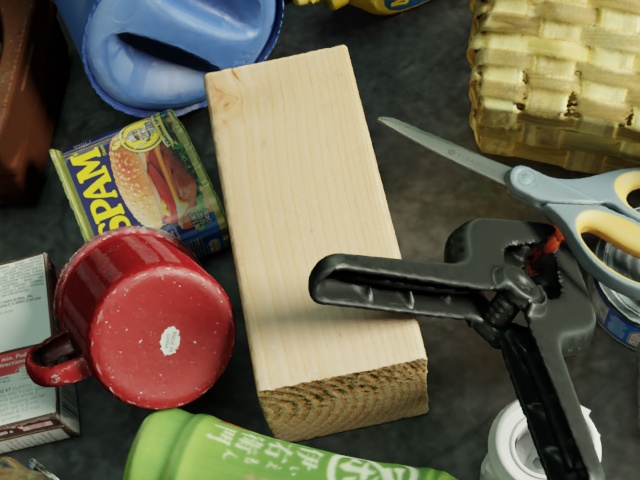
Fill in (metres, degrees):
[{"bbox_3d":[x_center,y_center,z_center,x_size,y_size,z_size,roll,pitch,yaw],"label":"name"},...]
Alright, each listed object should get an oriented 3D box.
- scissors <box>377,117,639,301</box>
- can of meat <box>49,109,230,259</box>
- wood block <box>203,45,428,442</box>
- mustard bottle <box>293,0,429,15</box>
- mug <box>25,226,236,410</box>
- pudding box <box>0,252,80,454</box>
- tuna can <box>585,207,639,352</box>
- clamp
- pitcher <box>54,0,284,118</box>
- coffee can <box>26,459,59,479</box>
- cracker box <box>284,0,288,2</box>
[{"bbox_3d":[0.138,-0.039,0.625,0.096,0.016,0.202,-37,64,-25],"label":"scissors"},{"bbox_3d":[-0.112,-0.025,0.670,0.084,0.057,0.102,-23,63,-9],"label":"can of meat"},{"bbox_3d":[-0.004,0.001,0.624,0.091,0.090,0.206,-12,61,0],"label":"wood block"},{"bbox_3d":[0.068,-0.202,0.719,0.191,0.096,0.058,-23,63,-6],"label":"mustard bottle"},{"bbox_3d":[-0.106,0.049,0.589,0.117,0.093,0.082,-22,18,-17],"label":"mug"},{"bbox_3d":[-0.197,0.071,0.639,0.090,0.039,0.113,-14,60,0],"label":"pudding box"},{"bbox_3d":[0.200,0.022,0.621,0.086,0.034,0.086,-3,62,5],"label":"tuna can"},{"bbox_3d":[0.087,0.031,0.556,0.164,0.036,0.209,37,31,1],"label":"clamp"},{"bbox_3d":[-0.136,-0.210,0.711,0.144,0.149,0.243,-5,46,-35],"label":"pitcher"},{"bbox_3d":[-0.152,0.196,0.531,0.103,0.103,0.140,32,70,20],"label":"coffee can"},{"bbox_3d":[0.018,-0.287,0.783,0.213,0.072,0.164,-26,62,-7],"label":"cracker box"}]
